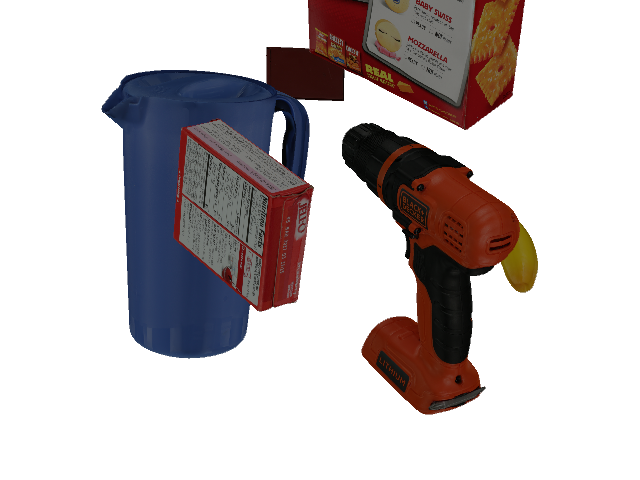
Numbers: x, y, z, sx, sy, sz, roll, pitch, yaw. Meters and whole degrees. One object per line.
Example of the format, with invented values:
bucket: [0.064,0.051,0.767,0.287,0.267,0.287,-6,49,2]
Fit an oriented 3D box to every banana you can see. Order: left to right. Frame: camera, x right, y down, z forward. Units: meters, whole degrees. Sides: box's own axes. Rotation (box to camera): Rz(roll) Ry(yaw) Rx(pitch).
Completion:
banana: [0.167,-0.008,1.078,0.069,0.037,0.198,-34,39,-14]

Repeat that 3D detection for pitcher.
pitcher: [-0.102,-0.026,0.948,0.149,0.243,0.144,10,20,13]

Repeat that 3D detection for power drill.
power drill: [0.070,0.020,0.795,0.057,0.188,0.185,-16,34,-24]

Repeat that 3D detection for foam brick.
foam brick: [-0.016,-0.170,1.086,0.078,0.051,0.053,1,12,-5]

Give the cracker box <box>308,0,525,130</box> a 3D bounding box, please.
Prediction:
cracker box: [0.069,-0.210,0.781,0.164,0.214,0.072,32,52,31]

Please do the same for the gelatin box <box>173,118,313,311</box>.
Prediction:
gelatin box: [-0.044,-0.015,0.584,0.030,0.073,0.089,-18,40,-36]
